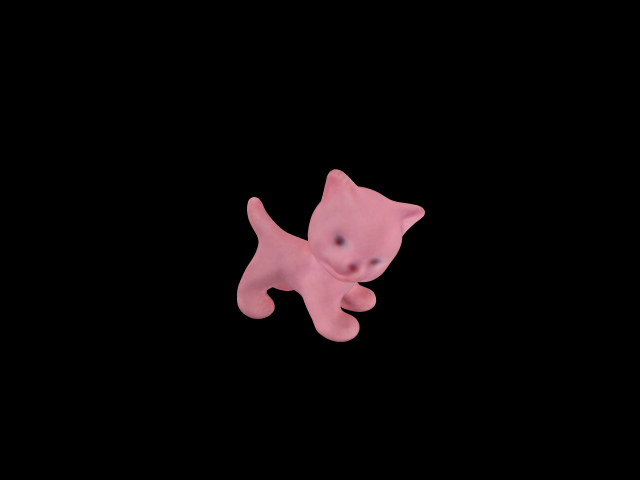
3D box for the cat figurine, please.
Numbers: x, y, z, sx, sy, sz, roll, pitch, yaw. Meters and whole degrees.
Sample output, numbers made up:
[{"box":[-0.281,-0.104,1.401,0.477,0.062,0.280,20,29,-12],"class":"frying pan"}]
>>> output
[{"box":[0.004,0.001,0.400,0.127,0.118,0.067,11,29,21],"class":"cat figurine"}]
